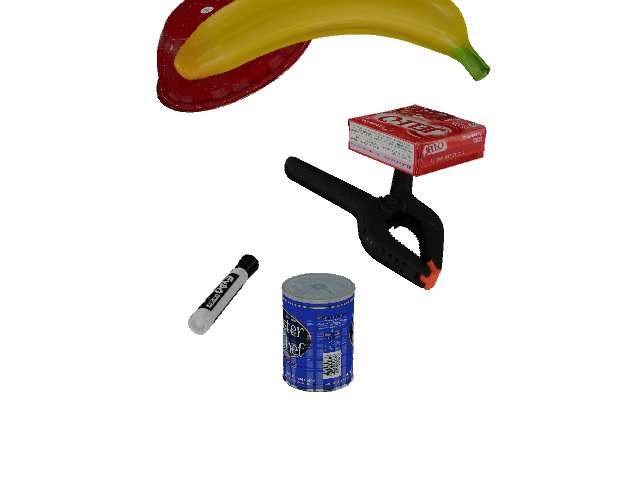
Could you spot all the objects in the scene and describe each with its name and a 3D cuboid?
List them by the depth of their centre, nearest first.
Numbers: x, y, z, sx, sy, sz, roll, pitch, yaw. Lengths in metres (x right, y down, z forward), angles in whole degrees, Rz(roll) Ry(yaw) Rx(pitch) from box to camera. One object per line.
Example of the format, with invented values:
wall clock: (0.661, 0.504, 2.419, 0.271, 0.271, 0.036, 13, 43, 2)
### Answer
banana: (0.008, -0.133, 0.654, 0.197, 0.069, 0.037, -3, -30, -12)
gelatin box: (0.077, -0.083, 0.860, 0.073, 0.030, 0.089, -16, 27, -32)
bowl: (-0.088, -0.187, 0.961, 0.162, 0.162, 0.055, 0, -44, 34)
marker: (-0.085, 0.046, 0.964, 0.020, 0.020, 0.121, 0, 27, 22)
clamp: (0.062, -0.033, 1.157, 0.164, 0.210, 0.036, -10, -36, -19)
coffee can: (-0.003, 0.128, 1.505, 0.103, 0.140, 0.103, 0, 19, 0)
